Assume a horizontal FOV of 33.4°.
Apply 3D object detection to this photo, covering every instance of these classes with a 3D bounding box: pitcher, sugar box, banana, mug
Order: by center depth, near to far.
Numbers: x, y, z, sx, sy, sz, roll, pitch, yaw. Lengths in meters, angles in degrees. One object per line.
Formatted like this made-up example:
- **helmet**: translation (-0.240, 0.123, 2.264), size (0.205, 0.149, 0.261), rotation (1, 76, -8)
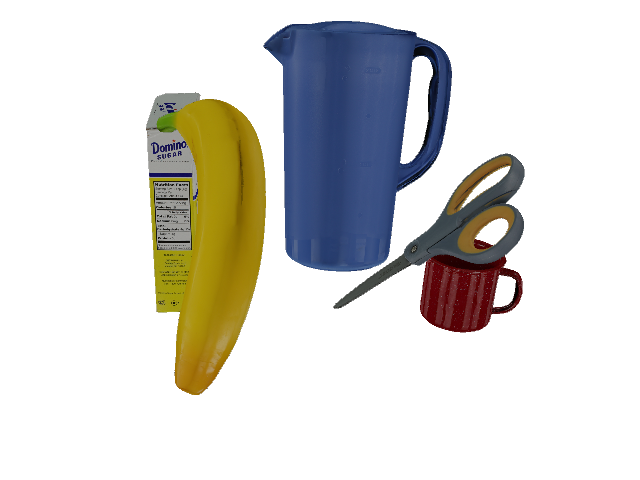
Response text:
- **banana**: translation (-0.056, -0.014, 0.575), size (0.037, 0.198, 0.070), rotation (19, -47, -29)
- **sugar box**: translation (-0.127, -0.034, 0.947), size (0.048, 0.176, 0.093), rotation (-2, 26, -1)
- **pitcher**: translation (0.033, -0.097, 1.076), size (0.149, 0.243, 0.144), rotation (12, 18, 33)
- **mug**: translation (0.169, 0.052, 1.206), size (0.117, 0.081, 0.093), rotation (7, 24, 4)

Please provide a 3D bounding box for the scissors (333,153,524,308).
- **scissors**: translation (0.086, 0.016, 0.826), size (0.016, 0.202, 0.096), rotation (31, 25, -31)
